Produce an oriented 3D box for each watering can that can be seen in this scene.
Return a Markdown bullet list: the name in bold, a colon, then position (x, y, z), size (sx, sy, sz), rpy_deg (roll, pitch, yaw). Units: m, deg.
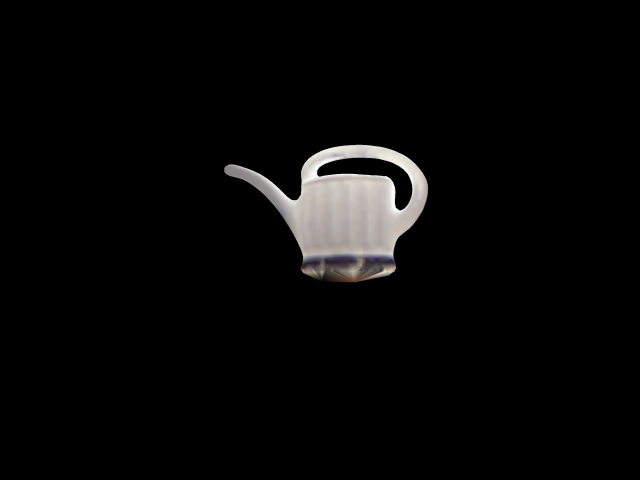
- **watering can**: position (0.003, -0.043, 0.850), size (0.347, 0.226, 0.103), rpy_deg (-2, -9, 15)
